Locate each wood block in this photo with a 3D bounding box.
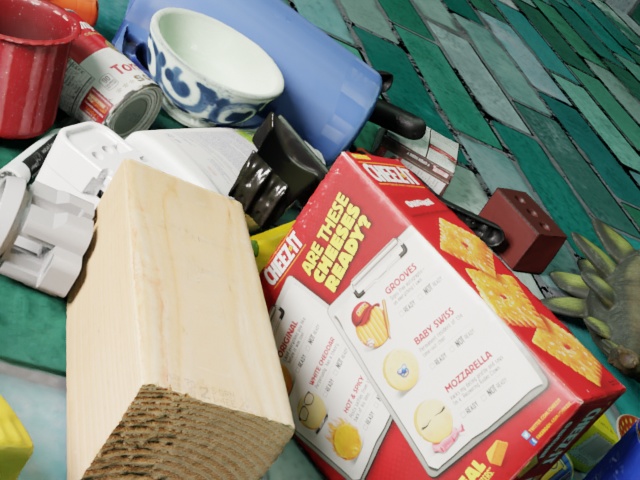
[{"bbox_3d":[-0.089,0.055,0.620,0.090,0.091,0.206,21,28,-26],"label":"wood block"}]

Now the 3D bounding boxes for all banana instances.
[{"bbox_3d":[-0.022,0.006,0.810,0.197,0.070,0.037,-23,96,-59],"label":"banana"}]

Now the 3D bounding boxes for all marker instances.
[{"bbox_3d":[-0.202,-0.065,0.780,0.020,0.020,0.121,32,26,-4],"label":"marker"}]

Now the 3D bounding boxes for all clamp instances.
[{"bbox_3d":[0.105,-0.034,1.057,0.172,0.039,0.120,44,24,22],"label":"clamp"},{"bbox_3d":[0.009,-0.162,1.132,0.209,0.036,0.165,10,25,-23],"label":"clamp"}]

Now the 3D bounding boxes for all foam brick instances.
[{"bbox_3d":[0.209,-0.010,1.119,0.052,0.051,0.078,6,37,-43],"label":"foam brick"}]

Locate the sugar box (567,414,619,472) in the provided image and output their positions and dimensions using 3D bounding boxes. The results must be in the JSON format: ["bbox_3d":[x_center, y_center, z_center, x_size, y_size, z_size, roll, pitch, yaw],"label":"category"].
[{"bbox_3d":[0.176,0.099,0.878,0.093,0.048,0.176,37,22,-34],"label":"sugar box"}]

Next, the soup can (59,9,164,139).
[{"bbox_3d":[-0.184,-0.127,0.854,0.102,0.069,0.068,41,27,14],"label":"soup can"}]

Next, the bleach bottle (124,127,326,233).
[{"bbox_3d":[-0.060,-0.048,0.867,0.103,0.068,0.250,44,25,16],"label":"bleach bottle"}]

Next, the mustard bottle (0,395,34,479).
[{"bbox_3d":[-0.223,0.048,0.514,0.096,0.058,0.192,-2,42,-52],"label":"mustard bottle"}]

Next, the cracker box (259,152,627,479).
[{"bbox_3d":[0.054,0.075,0.665,0.071,0.164,0.214,1,41,-51],"label":"cracker box"}]

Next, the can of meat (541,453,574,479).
[{"bbox_3d":[0.114,0.150,0.726,0.102,0.057,0.083,42,25,21],"label":"can of meat"}]

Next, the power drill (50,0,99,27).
[{"bbox_3d":[-0.308,-0.257,0.952,0.184,0.057,0.188,6,40,-51],"label":"power drill"}]

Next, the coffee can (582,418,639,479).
[{"bbox_3d":[0.207,0.185,0.676,0.102,0.140,0.103,26,27,-15],"label":"coffee can"}]

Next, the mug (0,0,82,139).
[{"bbox_3d":[-0.229,-0.121,0.760,0.093,0.082,0.117,24,29,8],"label":"mug"}]

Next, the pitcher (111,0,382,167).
[{"bbox_3d":[-0.070,-0.165,1.001,0.242,0.149,0.145,32,5,-11],"label":"pitcher"}]

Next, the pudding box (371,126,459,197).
[{"bbox_3d":[0.104,-0.096,1.164,0.090,0.039,0.113,29,23,-3],"label":"pudding box"}]
